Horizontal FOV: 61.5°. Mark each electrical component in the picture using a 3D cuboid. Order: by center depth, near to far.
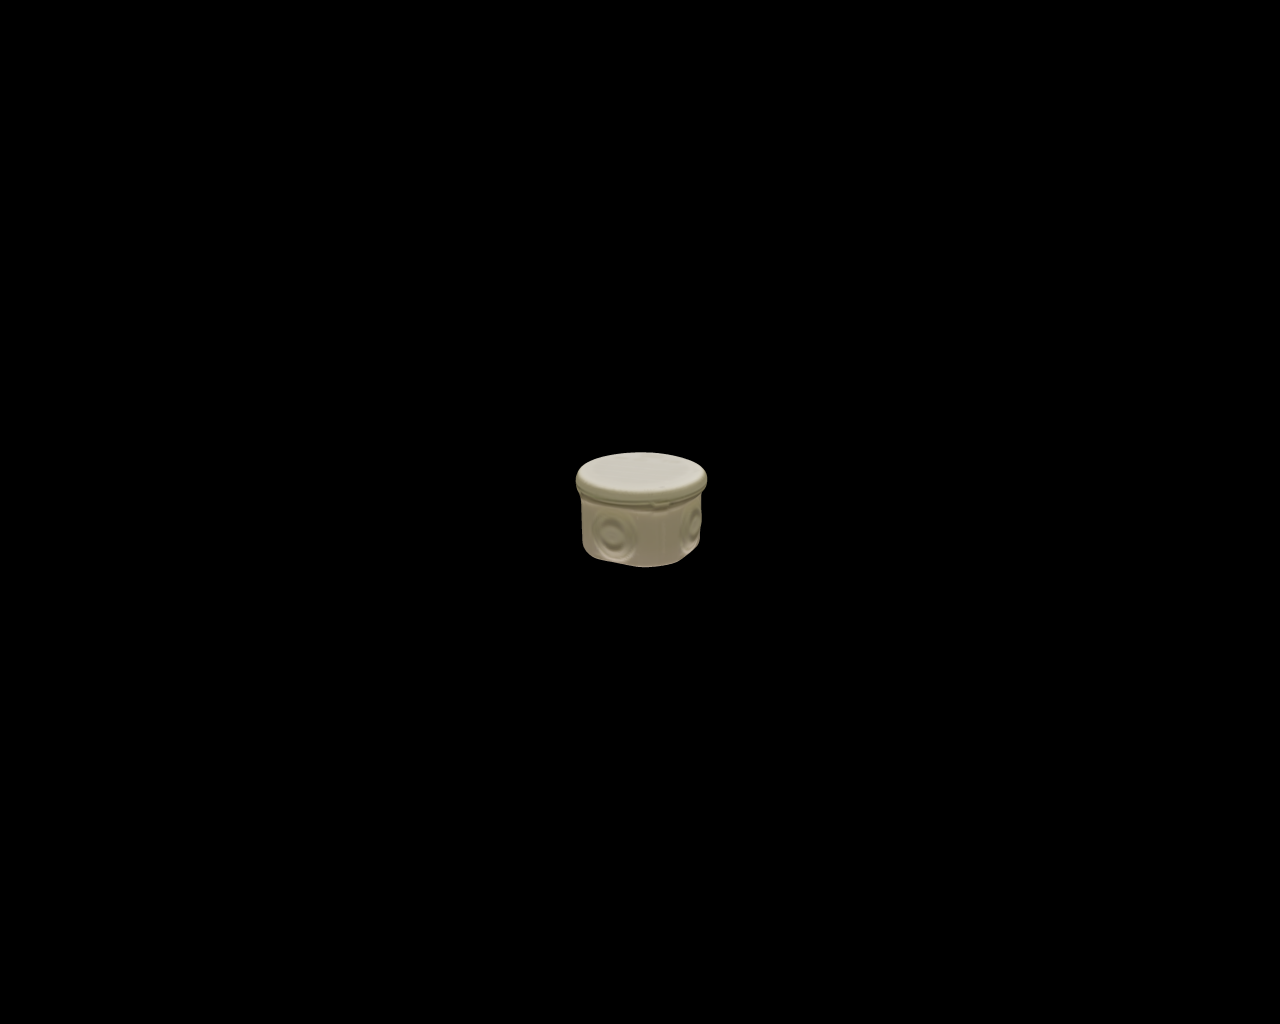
[{"bbox_3d":[0.001,-0.003,0.650,0.080,0.050,0.080,0,20,0],"label":"electrical component"}]
